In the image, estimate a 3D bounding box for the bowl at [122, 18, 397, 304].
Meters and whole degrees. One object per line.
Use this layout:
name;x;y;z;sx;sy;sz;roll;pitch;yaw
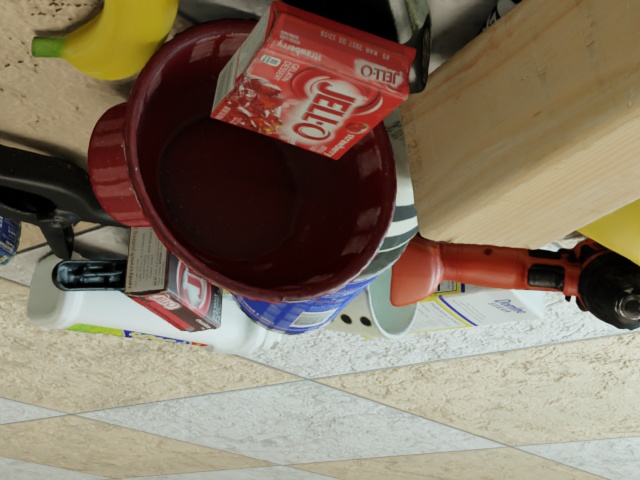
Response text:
bowl;-0.039;-0.038;0.590;0.161;0.162;0.055;14;158;-25

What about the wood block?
wood block;0.139;-0.073;0.533;0.090;0.090;0.206;5;158;-31

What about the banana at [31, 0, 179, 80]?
banana;-0.105;-0.127;0.543;0.069;0.037;0.198;9;158;-18

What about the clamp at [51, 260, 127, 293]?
clamp;-0.153;0.030;0.903;0.120;0.039;0.171;0;171;-1

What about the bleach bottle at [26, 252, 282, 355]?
bleach bottle;-0.145;0.071;1.026;0.250;0.068;0.103;15;165;-31

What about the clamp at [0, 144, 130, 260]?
clamp;-0.204;-0.026;0.823;0.165;0.036;0.209;-12;158;34

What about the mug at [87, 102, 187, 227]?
mug;-0.086;-0.041;0.677;0.082;0.093;0.117;-4;130;30

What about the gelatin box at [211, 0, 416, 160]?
gelatin box;-0.005;-0.075;0.521;0.073;0.030;0.089;17;160;-17

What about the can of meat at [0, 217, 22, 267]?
can of meat;-0.301;-0.013;0.847;0.102;0.057;0.084;-1;161;14

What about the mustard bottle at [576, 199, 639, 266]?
mustard bottle;0.203;-0.021;0.690;0.191;0.096;0.058;24;122;-40

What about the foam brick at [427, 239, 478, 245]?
foam brick;0.113;-0.029;0.740;0.078;0.053;0.051;2;159;5

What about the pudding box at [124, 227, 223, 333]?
pudding box;-0.101;0.001;0.767;0.039;0.113;0.090;-7;157;16

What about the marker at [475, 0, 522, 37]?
marker;0.096;-0.113;0.570;0.020;0.020;0.121;7;159;-9

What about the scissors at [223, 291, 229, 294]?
scissors;-0.052;0.033;0.935;0.096;0.016;0.202;6;170;-25

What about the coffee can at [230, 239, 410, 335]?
coffee can;-0.005;0.001;0.765;0.102;0.103;0.140;9;158;-14

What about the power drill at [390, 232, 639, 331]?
power drill;0.147;0.027;0.794;0.187;0.057;0.184;6;-173;6

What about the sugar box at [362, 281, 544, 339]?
sugar box;0.102;0.049;0.958;0.176;0.048;0.093;-11;155;26
